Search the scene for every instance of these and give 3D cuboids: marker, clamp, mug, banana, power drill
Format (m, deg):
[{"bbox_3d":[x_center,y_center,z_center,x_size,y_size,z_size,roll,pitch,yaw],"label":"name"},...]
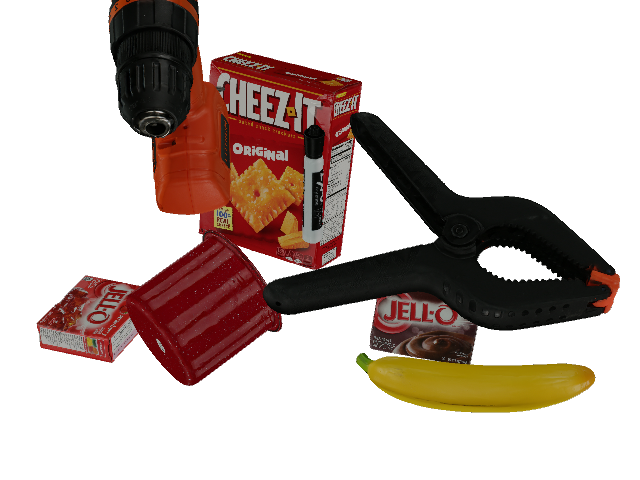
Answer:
[{"bbox_3d":[-0.006,-0.050,0.955,0.020,0.121,0.020,1,38,-1],"label":"marker"},{"bbox_3d":[0.077,0.010,0.670,0.210,0.164,0.036,23,-30,17],"label":"clamp"},{"bbox_3d":[-0.095,0.050,0.794,0.081,0.093,0.117,-36,28,-21],"label":"mug"},{"bbox_3d":[0.124,0.112,0.864,0.198,0.037,0.069,5,27,7],"label":"banana"},{"bbox_3d":[-0.094,-0.099,0.686,0.057,0.184,0.188,-4,-34,-1],"label":"power drill"}]

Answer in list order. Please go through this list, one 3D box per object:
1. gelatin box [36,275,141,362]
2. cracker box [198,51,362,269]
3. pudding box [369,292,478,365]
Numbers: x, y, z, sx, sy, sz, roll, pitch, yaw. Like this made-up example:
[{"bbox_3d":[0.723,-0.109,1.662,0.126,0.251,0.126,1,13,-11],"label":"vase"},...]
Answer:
[{"bbox_3d":[-0.199,0.068,0.958,0.073,0.030,0.089,10,31,17],"label":"gelatin box"},{"bbox_3d":[-0.051,-0.090,1.214,0.164,0.214,0.072,18,26,24],"label":"cracker box"},{"bbox_3d":[0.115,0.080,1.152,0.113,0.090,0.039,9,23,5],"label":"pudding box"}]
